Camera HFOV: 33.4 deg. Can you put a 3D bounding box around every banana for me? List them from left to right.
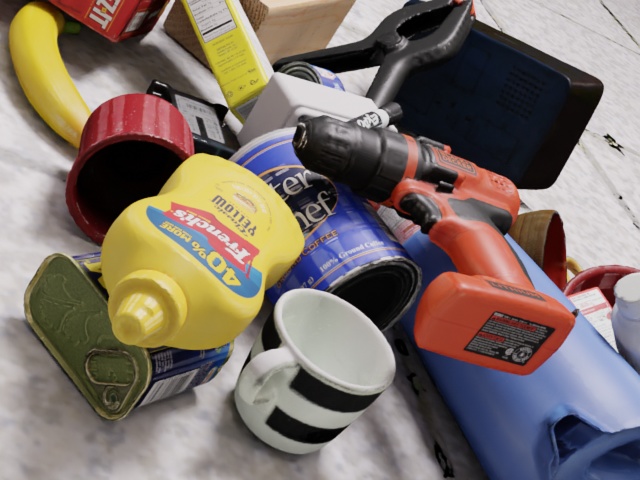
[{"bbox_3d":[-0.212,-0.141,0.845,0.069,0.037,0.198,15,34,-28],"label":"banana"}]

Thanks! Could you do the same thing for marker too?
[{"bbox_3d":[0.032,-0.086,0.811,0.020,0.020,0.120,41,33,11],"label":"marker"}]

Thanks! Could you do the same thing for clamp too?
[{"bbox_3d":[0.073,-0.176,1.047,0.165,0.210,0.036,53,-12,45],"label":"clamp"}]

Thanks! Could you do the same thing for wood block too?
[{"bbox_3d":[-0.056,-0.237,1.098,0.091,0.090,0.205,41,29,10],"label":"wood block"}]

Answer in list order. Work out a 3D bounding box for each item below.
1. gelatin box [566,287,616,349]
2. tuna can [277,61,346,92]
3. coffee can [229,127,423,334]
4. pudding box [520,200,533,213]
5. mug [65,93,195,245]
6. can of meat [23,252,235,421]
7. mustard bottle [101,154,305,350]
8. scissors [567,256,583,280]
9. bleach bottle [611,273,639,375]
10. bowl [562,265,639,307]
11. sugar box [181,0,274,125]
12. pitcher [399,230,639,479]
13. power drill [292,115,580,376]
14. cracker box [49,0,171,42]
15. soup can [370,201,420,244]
[{"bbox_3d":[0.216,0.088,0.871,0.073,0.030,0.089,-15,61,-27],"label":"gelatin box"},{"bbox_3d":[-0.015,-0.116,0.963,0.033,0.086,0.086,9,38,-42],"label":"tuna can"},{"bbox_3d":[-0.005,0.001,0.781,0.102,0.103,0.140,2,43,-45],"label":"coffee can"},{"bbox_3d":[0.167,-0.027,1.068,0.090,0.039,0.113,46,28,26],"label":"pudding box"},{"bbox_3d":[-0.120,-0.044,0.752,0.117,0.093,0.081,39,19,-27],"label":"mug"},{"bbox_3d":[-0.113,0.051,0.643,0.102,0.058,0.083,47,28,20],"label":"can of meat"},{"bbox_3d":[-0.074,0.013,0.621,0.096,0.058,0.191,42,25,-3],"label":"mustard bottle"},{"bbox_3d":[0.232,0.069,1.012,0.096,0.016,0.201,32,31,-11],"label":"scissors"},{"bbox_3d":[0.273,0.127,0.791,0.250,0.068,0.102,58,9,-31],"label":"bleach bottle"},{"bbox_3d":[0.270,0.102,0.936,0.162,0.055,0.162,10,51,-13],"label":"bowl"},{"bbox_3d":[-0.081,-0.178,0.923,0.176,0.048,0.093,63,4,19],"label":"sugar box"},{"bbox_3d":[0.149,0.098,0.790,0.144,0.149,0.243,-4,42,-28],"label":"pitcher"},{"bbox_3d":[0.077,-0.004,0.705,0.184,0.057,0.188,16,35,-26],"label":"power drill"},{"bbox_3d":[-0.238,-0.258,0.929,0.213,0.072,0.164,32,14,-6],"label":"cracker box"},{"bbox_3d":[0.083,-0.006,0.919,0.068,0.069,0.102,9,37,-39],"label":"soup can"}]
